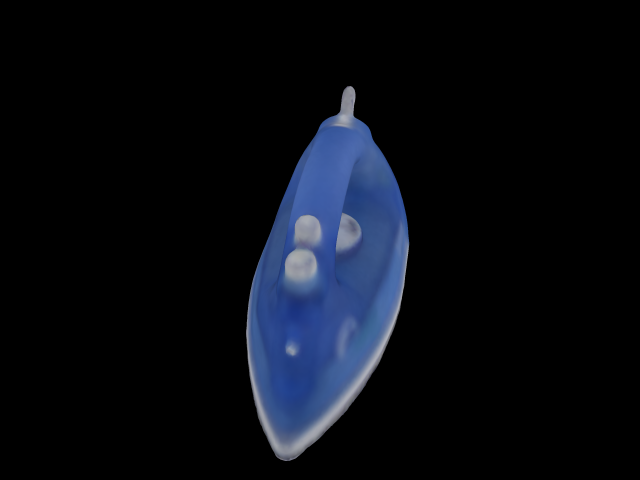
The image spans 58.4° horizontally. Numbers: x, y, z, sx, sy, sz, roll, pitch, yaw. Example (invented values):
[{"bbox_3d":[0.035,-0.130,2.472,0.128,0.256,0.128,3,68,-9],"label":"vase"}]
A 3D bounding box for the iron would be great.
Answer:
[{"bbox_3d":[0.004,0.001,0.400,0.118,0.141,0.258,6,36,8],"label":"iron"}]
